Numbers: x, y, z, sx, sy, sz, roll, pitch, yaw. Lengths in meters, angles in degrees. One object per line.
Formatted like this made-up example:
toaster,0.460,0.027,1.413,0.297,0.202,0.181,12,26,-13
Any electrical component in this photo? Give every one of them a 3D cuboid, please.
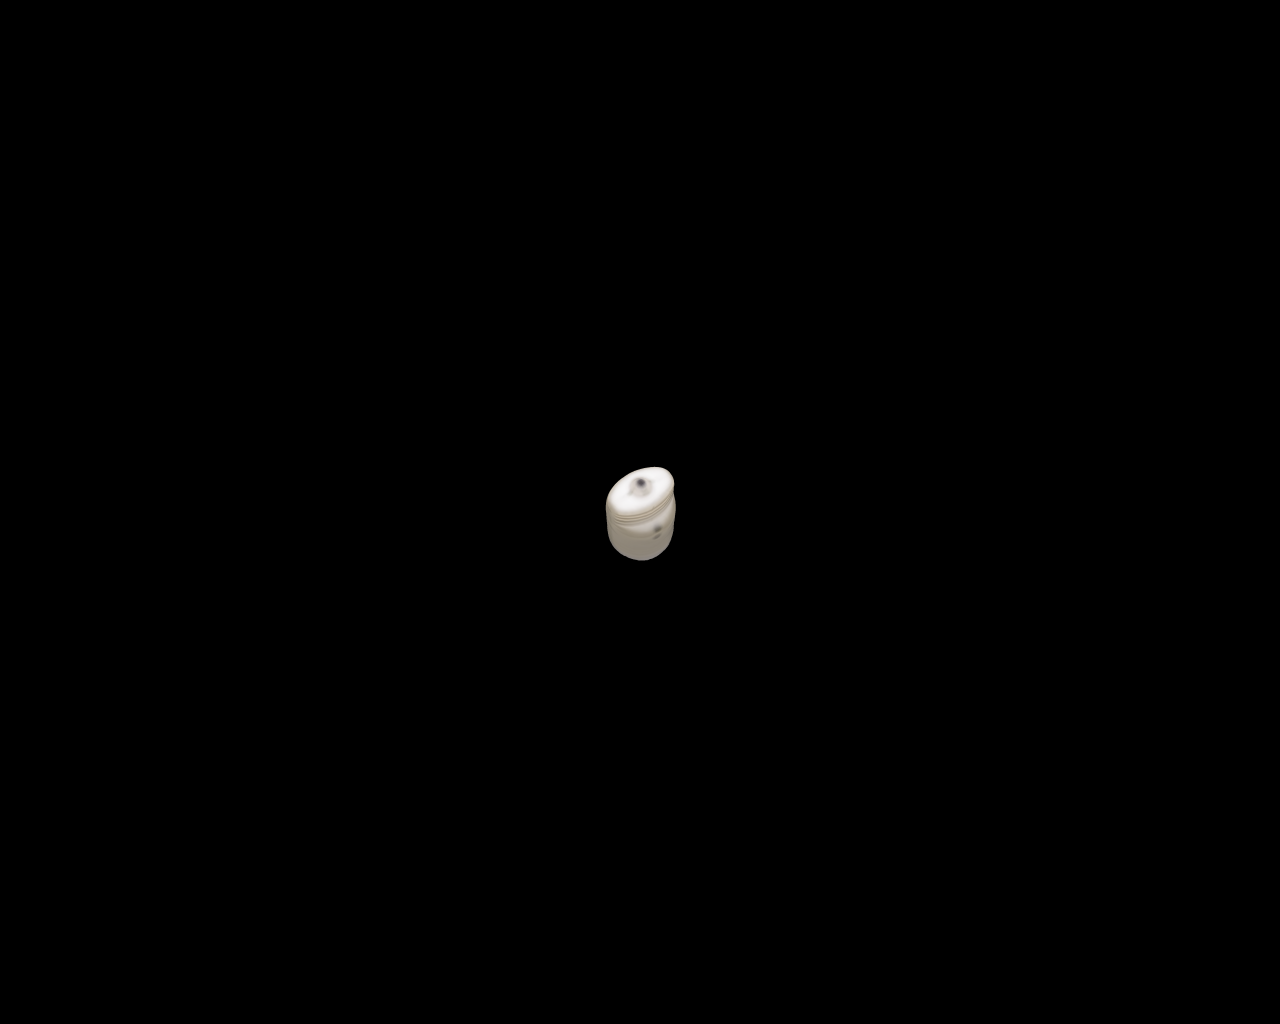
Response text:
electrical component,0.001,-0.003,0.650,0.043,0.043,0.080,0,-22,0
